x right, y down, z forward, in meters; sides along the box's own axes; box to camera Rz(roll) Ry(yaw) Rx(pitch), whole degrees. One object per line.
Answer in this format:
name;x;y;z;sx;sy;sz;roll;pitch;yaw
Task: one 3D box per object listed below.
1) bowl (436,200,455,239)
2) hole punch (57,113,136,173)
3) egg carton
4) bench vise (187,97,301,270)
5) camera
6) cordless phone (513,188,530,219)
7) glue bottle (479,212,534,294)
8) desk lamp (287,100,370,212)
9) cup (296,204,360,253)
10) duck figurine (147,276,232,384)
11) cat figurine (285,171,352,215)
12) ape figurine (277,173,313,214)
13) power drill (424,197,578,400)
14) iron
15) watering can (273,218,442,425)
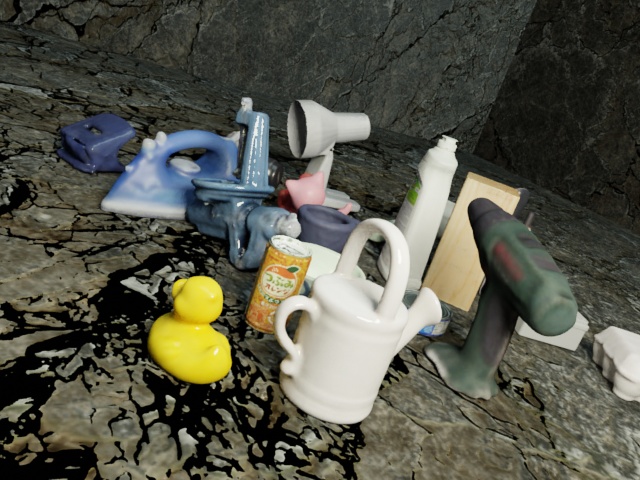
bowl;0.277;-0.048;1.341;0.167;0.075;0.167;18;18;-6
hole punch;-0.387;-0.172;0.993;0.108;0.091;0.101;30;21;30
egg carton;0.480;0.192;0.866;0.107;0.069;0.150;20;18;1
bench vise;-0.091;-0.080;0.825;0.207;0.220;0.122;26;19;19
camera;-0.150;-0.159;1.183;0.136;0.101;0.143;23;18;11
cordless phone;0.359;-0.029;1.195;0.148;0.185;0.093;0;26;-45
glue bottle;0.347;0.029;1.034;0.037;0.173;0.078;33;22;35
desk lamp;0.013;-0.188;1.252;0.204;0.213;0.117;9;21;-29
cup;0.008;0.003;0.887;0.118;0.095;0.091;4;24;-39
duck figurine;-0.118;0.079;0.553;0.078;0.086;0.104;2;25;-42
cat figurine;-0.005;-0.062;1.025;0.127;0.118;0.067;21;18;3
ape figurine;-0.037;-0.086;1.102;0.077;0.092;0.076;26;19;20
power drill;0.208;0.075;0.703;0.076;0.208;0.229;12;19;-20
iron;-0.222;-0.116;0.919;0.118;0.141;0.259;30;21;29
watering can;0.040;0.071;0.566;0.100;0.194;0.173;32;22;35
